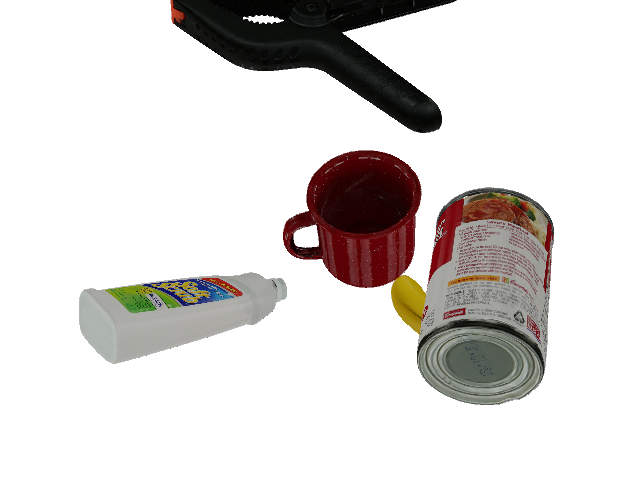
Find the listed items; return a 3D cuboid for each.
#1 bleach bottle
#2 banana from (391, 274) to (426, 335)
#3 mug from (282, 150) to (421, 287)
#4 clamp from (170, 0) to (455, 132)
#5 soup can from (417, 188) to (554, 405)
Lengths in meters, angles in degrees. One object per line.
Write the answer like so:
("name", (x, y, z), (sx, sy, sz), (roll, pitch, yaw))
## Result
("bleach bottle", (-0.156, 0.079, 1.289), (0.250, 0.068, 0.103), (-12, 30, -34))
("banana", (0.124, 0.082, 1.111), (0.069, 0.037, 0.198), (4, 18, -39))
("mug", (0.026, -0.011, 0.889), (0.117, 0.093, 0.081), (-16, -37, -6))
("clamp", (-0.003, -0.141, 0.738), (0.210, 0.164, 0.036), (5, -42, 1))
("soup can", (0.092, 0.030, 0.583), (0.068, 0.102, 0.068), (8, -44, 7))
